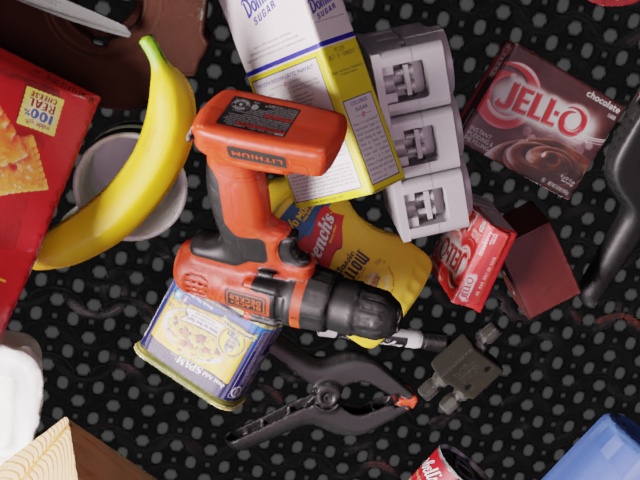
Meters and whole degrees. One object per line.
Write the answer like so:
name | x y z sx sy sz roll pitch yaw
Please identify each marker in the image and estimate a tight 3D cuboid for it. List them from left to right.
marker | 0.058 0.084 0.941 0.121 0.020 0.020 9 109 -10

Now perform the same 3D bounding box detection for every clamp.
clamp | -0.003 0.143 0.947 0.171 0.039 0.120 14 109 -8
clamp | 0.279 -0.036 0.898 0.164 0.036 0.210 -23 124 3

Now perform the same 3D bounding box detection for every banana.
banana | -0.142 -0.048 0.776 0.069 0.037 0.198 32 102 2

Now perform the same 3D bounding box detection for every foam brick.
foam brick | 0.180 0.017 0.912 0.051 0.053 0.078 -27 111 4

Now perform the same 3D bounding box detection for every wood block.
wood block | -0.174 0.252 0.909 0.091 0.090 0.206 -37 129 8

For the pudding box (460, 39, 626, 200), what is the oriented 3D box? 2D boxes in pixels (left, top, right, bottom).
pudding box | 0.178 -0.099 0.875 0.113 0.039 0.090 26 104 -16

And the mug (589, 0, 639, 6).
mug | 0.202 -0.234 0.804 0.117 0.081 0.093 23 106 -15

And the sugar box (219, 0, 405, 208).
sugar box | -0.007 -0.116 0.800 0.048 0.094 0.176 -24 99 -40

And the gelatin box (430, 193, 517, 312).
gelatin box | 0.124 0.008 0.882 0.030 0.089 0.073 19 108 -14

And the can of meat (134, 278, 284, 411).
can of meat | -0.090 0.078 0.890 0.102 0.057 0.084 32 104 11

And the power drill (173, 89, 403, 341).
power drill | -0.023 -0.010 0.779 0.184 0.057 0.188 13 132 11

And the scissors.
scissors | -0.228 -0.199 0.740 0.201 0.016 0.096 5 115 -12

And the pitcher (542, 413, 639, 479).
pitcher | 0.240 0.288 0.984 0.243 0.145 0.149 -52 142 10

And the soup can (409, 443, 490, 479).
soup can | 0.104 0.247 0.983 0.068 0.068 0.102 36 104 -17

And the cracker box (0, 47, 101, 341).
cracker box | -0.265 -0.036 0.722 0.164 0.072 0.213 26 68 -23

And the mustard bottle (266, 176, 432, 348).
mustard bottle | -0.006 0.001 0.881 0.191 0.058 0.096 36 91 -17
